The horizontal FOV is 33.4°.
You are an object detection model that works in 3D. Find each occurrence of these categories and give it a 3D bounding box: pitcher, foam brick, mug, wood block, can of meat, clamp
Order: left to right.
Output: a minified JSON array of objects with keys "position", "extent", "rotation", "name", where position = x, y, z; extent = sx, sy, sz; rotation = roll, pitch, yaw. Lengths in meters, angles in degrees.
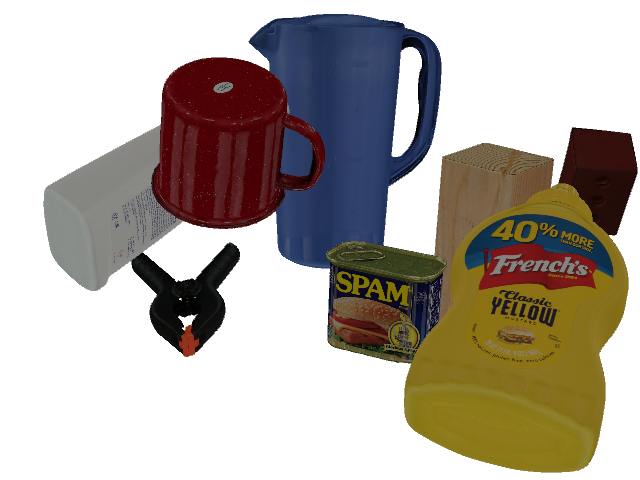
[{"position":[-0.134,0.056,1.147],"extent":[0.120,0.039,0.171],"rotation":[-15,40,-8],"name":"clamp"},{"position":[-0.054,-0.065,0.711],"extent":[0.117,0.081,0.093],"rotation":[14,41,6],"name":"mug"},{"position":[0.023,-0.101,1.058],"extent":[0.149,0.243,0.144],"rotation":[11,19,33],"name":"pitcher"},{"position":[0.055,0.054,0.927],"extent":[0.102,0.084,0.057],"rotation":[12,22,25],"name":"can of meat"},{"position":[0.184,0.009,1.160],"extent":[0.090,0.206,0.090],"rotation":[18,25,36],"name":"wood block"},{"position":[0.238,-0.051,0.927],"extent":[0.053,0.051,0.078],"rotation":[5,-45,3],"name":"foam brick"}]

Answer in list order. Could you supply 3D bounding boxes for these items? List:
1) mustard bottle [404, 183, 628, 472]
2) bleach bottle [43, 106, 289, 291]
[{"position":[0.116,0.033,0.581],"extent":[0.096,0.058,0.191],"rotation":[10,43,17],"name":"mustard bottle"},{"position":[-0.125,-0.061,0.950],"extent":[0.068,0.103,0.250],"rotation":[37,53,25],"name":"bleach bottle"}]
